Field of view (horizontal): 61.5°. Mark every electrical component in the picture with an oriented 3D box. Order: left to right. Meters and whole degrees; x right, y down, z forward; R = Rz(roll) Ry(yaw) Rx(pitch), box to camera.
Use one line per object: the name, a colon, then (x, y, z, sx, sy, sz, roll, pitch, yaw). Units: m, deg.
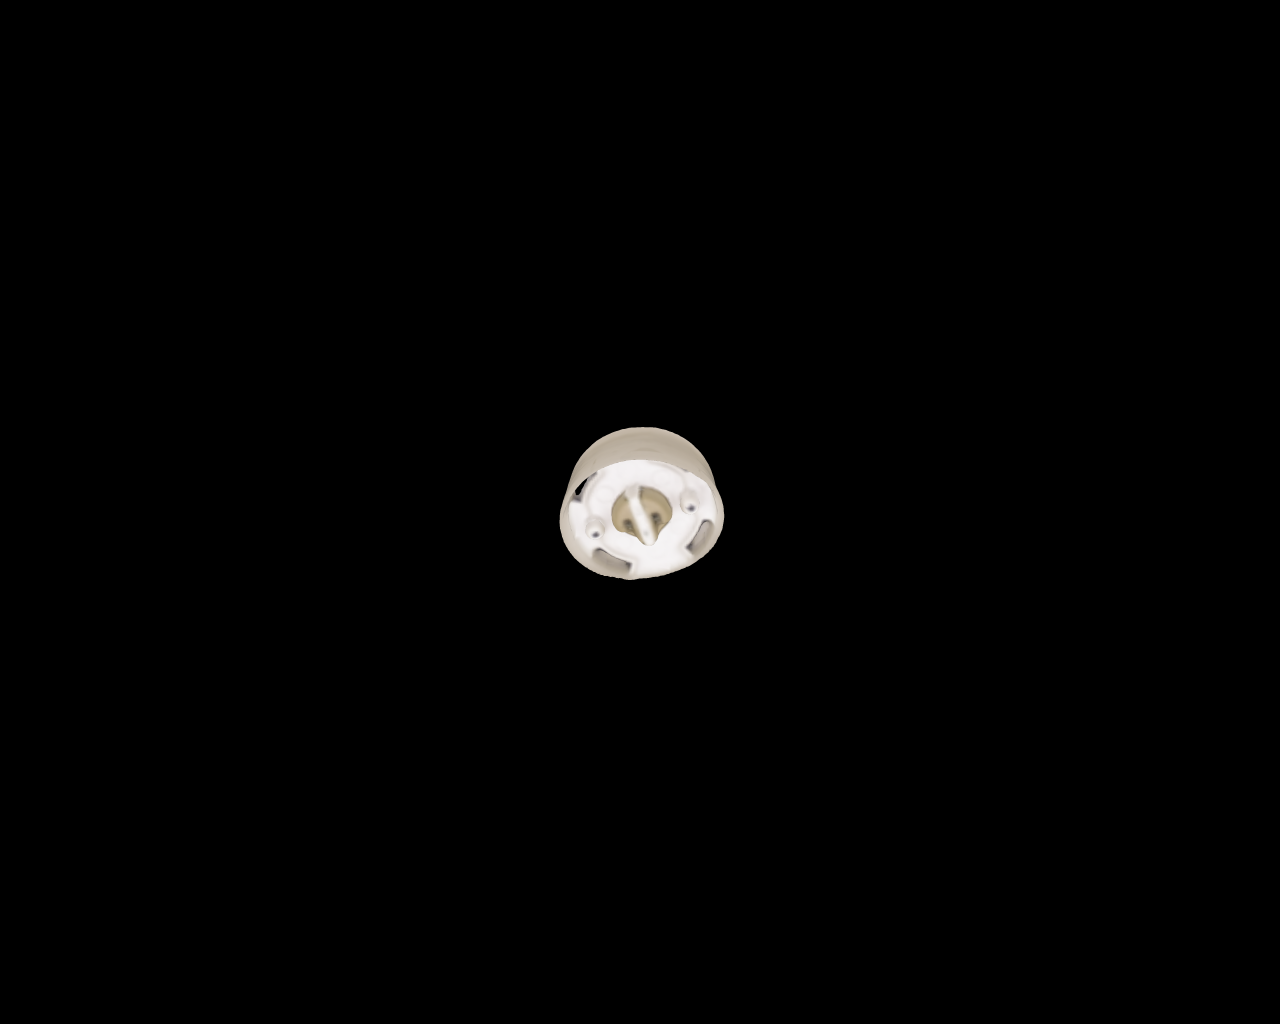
electrical component: (0.001, -0.003, 0.650, 0.099, 0.099, 0.064, 0, 30, 0)
